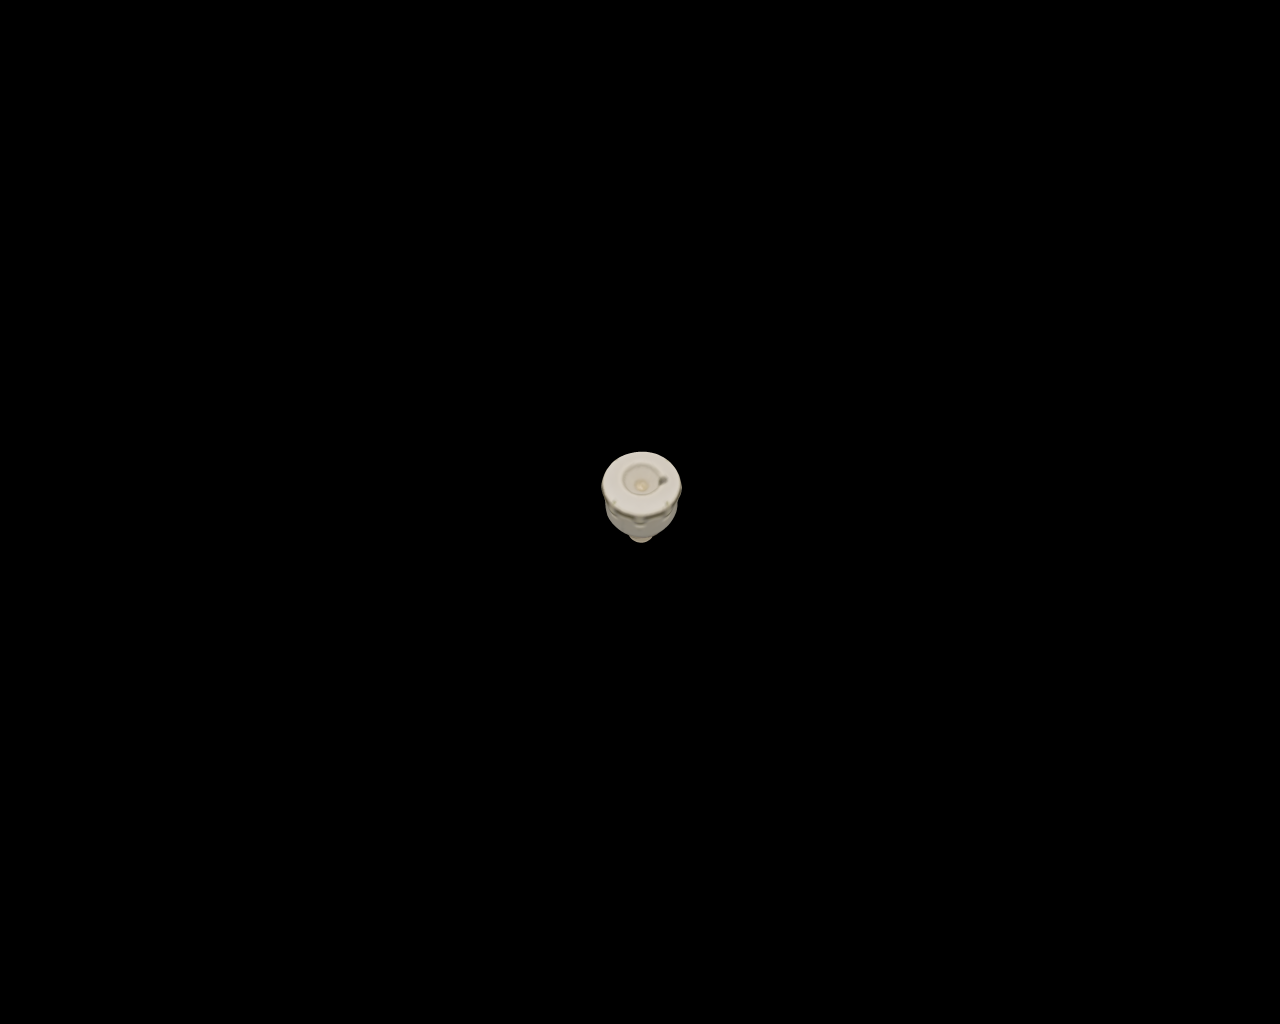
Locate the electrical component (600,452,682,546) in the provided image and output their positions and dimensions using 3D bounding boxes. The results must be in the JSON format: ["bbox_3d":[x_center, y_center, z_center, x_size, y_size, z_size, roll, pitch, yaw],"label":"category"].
[{"bbox_3d":[0.001,-0.003,0.650,0.048,0.048,0.062,0,-34,0],"label":"electrical component"}]
